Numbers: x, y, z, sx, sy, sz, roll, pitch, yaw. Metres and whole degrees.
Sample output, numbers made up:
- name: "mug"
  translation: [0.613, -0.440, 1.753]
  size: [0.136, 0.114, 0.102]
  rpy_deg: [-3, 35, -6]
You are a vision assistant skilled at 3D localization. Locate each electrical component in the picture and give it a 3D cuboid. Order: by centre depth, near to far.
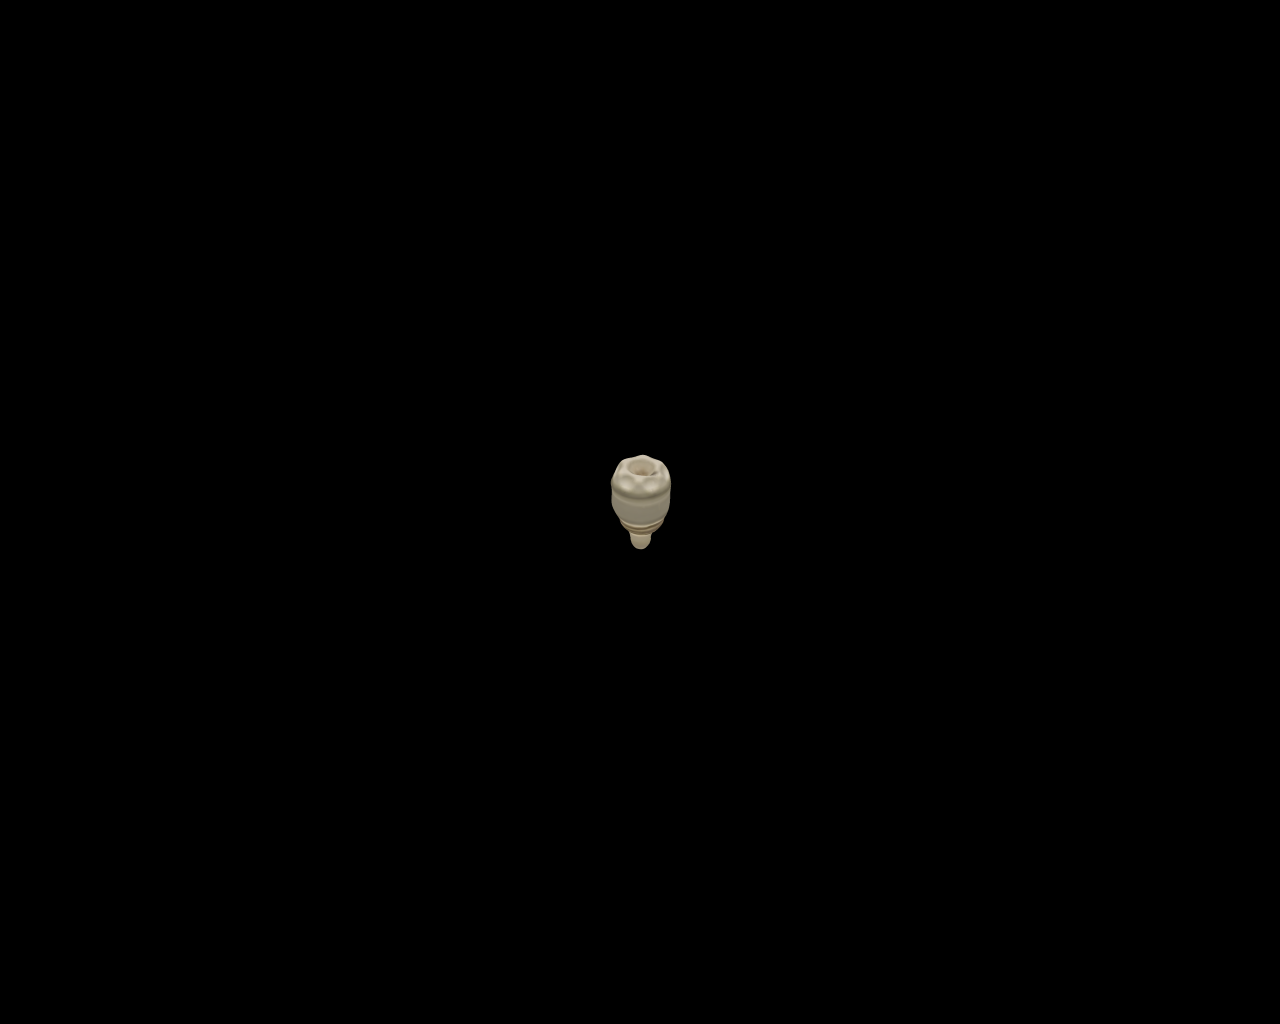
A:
- name: "electrical component"
  translation: [0.001, -0.003, 0.650]
  size: [0.035, 0.061, 0.035]
  rpy_deg: [0, 36, 0]
